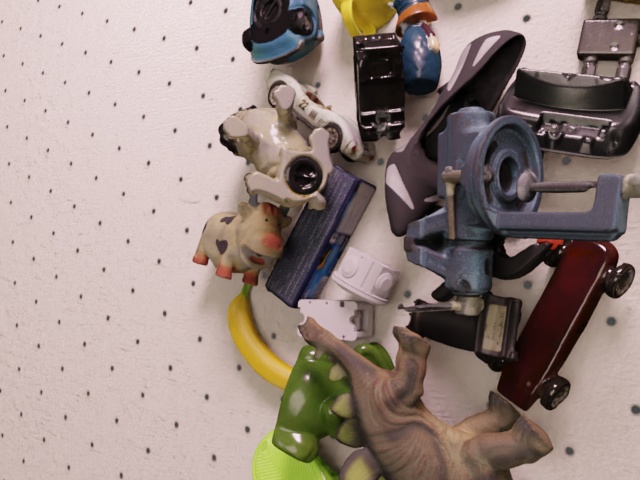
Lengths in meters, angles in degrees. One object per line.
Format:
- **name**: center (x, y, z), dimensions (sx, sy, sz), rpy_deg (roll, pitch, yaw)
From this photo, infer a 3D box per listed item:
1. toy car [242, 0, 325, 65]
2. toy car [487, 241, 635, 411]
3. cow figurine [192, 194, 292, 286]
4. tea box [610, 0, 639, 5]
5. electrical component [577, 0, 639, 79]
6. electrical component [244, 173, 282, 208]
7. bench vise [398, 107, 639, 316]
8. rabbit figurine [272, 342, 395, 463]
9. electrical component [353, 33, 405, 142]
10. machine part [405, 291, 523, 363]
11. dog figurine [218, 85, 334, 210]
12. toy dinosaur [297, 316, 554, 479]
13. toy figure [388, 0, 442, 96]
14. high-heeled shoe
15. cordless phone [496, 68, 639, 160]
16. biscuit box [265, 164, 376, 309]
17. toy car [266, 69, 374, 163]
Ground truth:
- **toy car**: center (-0.045, -0.324, 0.786), dimensions (0.109, 0.103, 0.161), rpy_deg (-7, 79, 31)
- **toy car**: center (0.259, 0.090, 0.585), dimensions (0.089, 0.053, 0.202), rpy_deg (32, 103, 46)
- **cow figurine**: center (-0.109, -0.003, 0.774), dimensions (0.195, 0.085, 0.127), rpy_deg (13, 89, 58)
- **tea box**: center (0.358, -0.344, 0.565), dimensions (0.098, 0.068, 0.169), rpy_deg (24, 98, 31)
- **electrical component**: center (0.324, -0.222, 0.598), dimensions (0.063, 0.021, 0.094), rpy_deg (11, 89, 31)
- **electrical component**: center (-0.063, -0.085, 0.805), dimensions (0.102, 0.045, 0.078), rpy_deg (25, 99, 31)
- **bench vise**: center (0.190, -0.026, 0.526), dimensions (0.241, 0.129, 0.223), rpy_deg (3, 82, 50)
- **rabbit figurine**: center (0.046, 0.208, 0.686), dimensions (0.170, 0.121, 0.159), rpy_deg (15, 86, 14)
- **electrical component**: center (0.073, -0.198, 0.681), dimensions (0.058, 0.134, 0.114), rpy_deg (-2, 120, 2)
- **machine part**: center (0.166, 0.098, 0.625), dimensions (0.139, 0.039, 0.084), rpy_deg (-4, 77, 45)
- **dog figurine**: center (-0.063, -0.114, 0.745), dimensions (0.121, 0.191, 0.172), rpy_deg (-23, 98, -10)
- **toy dinosaur**: center (0.147, 0.253, 0.583), dimensions (0.472, 0.105, 0.198), rpy_deg (38, 92, 12)
- **toy figure**: center (0.125, -0.267, 0.705), dimensions (0.064, 0.057, 0.154), rpy_deg (-9, 75, 25)
- **high-heeled shoe**: center (0.159, -0.121, 0.621), dimensions (0.145, 0.086, 0.248), rpy_deg (-13, 56, 64)
- **cordless phone**: center (0.263, -0.092, 0.601), dimensions (0.147, 0.088, 0.184), rpy_deg (18, 105, 31)
- **biscuit box**: center (-0.002, -0.002, 0.749), dimensions (0.063, 0.059, 0.202), rpy_deg (34, 102, 30)
- **toy car**: center (-0.002, -0.174, 0.760), dimensions (0.202, 0.073, 0.056), rpy_deg (44, 108, 27)
